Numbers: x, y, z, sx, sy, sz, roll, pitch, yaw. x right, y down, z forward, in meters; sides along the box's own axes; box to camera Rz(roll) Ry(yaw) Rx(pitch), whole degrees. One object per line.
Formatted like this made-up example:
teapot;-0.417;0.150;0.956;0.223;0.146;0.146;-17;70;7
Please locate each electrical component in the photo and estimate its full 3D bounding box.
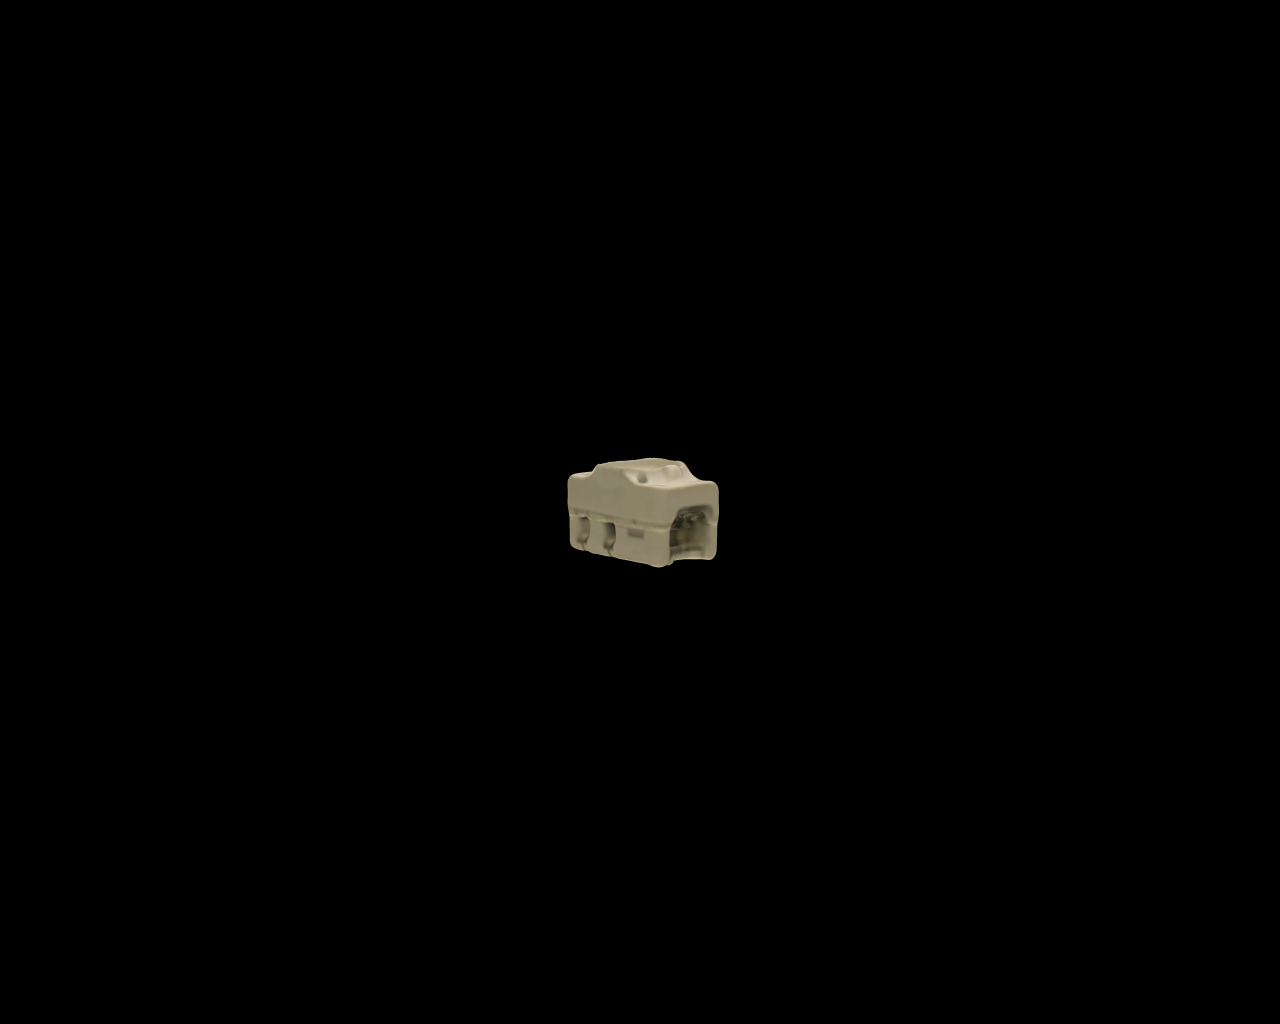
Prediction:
electrical component;0.001;-0.003;0.650;0.050;0.055;0.089;-7;12;-39
